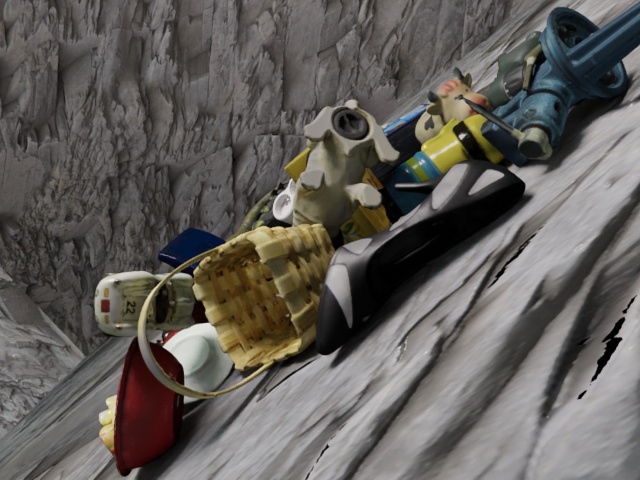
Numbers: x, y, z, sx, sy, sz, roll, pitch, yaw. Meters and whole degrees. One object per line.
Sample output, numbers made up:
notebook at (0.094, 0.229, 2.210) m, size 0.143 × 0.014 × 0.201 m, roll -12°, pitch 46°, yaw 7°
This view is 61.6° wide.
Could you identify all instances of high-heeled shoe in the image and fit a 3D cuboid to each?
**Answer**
high-heeled shoe at (0.101, 0.019, 0.531) m, size 0.145 × 0.086 × 0.249 m, roll 9°, pitch 61°, yaw 37°

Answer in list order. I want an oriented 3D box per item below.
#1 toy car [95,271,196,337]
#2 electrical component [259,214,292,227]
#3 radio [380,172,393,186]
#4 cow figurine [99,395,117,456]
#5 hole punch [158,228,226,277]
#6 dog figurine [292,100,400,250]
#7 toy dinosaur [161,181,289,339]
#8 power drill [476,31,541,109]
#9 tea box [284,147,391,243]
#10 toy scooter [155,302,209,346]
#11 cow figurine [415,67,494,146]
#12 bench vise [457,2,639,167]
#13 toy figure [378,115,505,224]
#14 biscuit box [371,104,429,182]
toy car at (-0.202, 0.076, 0.653) m, size 0.056 × 0.073 × 0.201 m, roll -3°, pitch -6°, yaw 13°
electrical component at (-0.061, 0.009, 0.965) m, size 0.134 × 0.115 × 0.058 m, roll -43°, pitch 8°, yaw -31°
radio at (0.091, -0.105, 1.036) m, size 0.229 × 0.073 × 0.131 m, roll -39°, pitch 9°, yaw -2°
cow figurine at (-0.254, 0.244, 0.759) m, size 0.098 × 0.068 × 0.167 m, roll -35°, pitch 9°, yaw -11°
hole punch at (-0.198, 0.040, 0.901) m, size 0.116 × 0.092 × 0.142 m, roll 3°, pitch 24°, yaw 16°
dog figurine at (0.011, -0.071, 0.720) m, size 0.172 × 0.121 × 0.190 m, roll -66°, pitch 5°, yaw -27°
toy dinosaur at (-0.192, 0.063, 1.048) m, size 0.199 × 0.105 × 0.471 m, roll -3°, pitch 53°, yaw 32°
power drill at (0.335, -0.269, 0.902) m, size 0.232 × 0.086 × 0.207 m, roll -32°, pitch 19°, yaw 52°
tea box at (0.037, -0.074, 0.811) m, size 0.068 × 0.169 × 0.098 m, roll -30°, pitch 11°, yaw 37°
toy scooter at (-0.198, 0.145, 0.866) m, size 0.135 × 0.075 × 0.184 m, roll 18°, pitch 45°, yaw 38°
cow figurine at (0.201, -0.179, 0.809) m, size 0.085 × 0.127 × 0.195 m, roll -43°, pitch 7°, yaw -5°
bench vise at (0.282, -0.188, 0.565) m, size 0.224 × 0.129 × 0.240 m, roll -44°, pitch 2°, yaw -38°
toy figure at (0.159, -0.088, 0.694) m, size 0.180 × 0.082 × 0.089 m, roll -34°, pitch 21°, yaw 3°
biscuit box at (0.126, -0.161, 0.929) m, size 0.203 × 0.062 × 0.059 m, roll -33°, pitch 20°, yaw -9°
